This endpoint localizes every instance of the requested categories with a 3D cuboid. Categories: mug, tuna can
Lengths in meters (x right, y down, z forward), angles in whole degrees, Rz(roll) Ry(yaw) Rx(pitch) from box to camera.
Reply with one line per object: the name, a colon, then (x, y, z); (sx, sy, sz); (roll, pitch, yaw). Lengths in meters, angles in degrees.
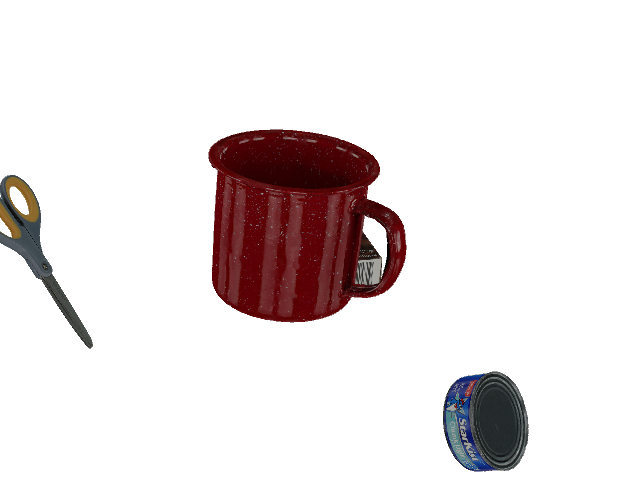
mug: (-0.007, -0.005, 0.586); (0.117, 0.081, 0.093); (17, 27, 22)
tuna can: (0.145, 0.160, 0.939); (0.034, 0.086, 0.085); (-15, -10, 42)

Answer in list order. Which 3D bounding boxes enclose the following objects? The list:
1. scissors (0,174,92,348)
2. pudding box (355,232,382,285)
scissors: (-0.287, 0.013, 1.108); (0.016, 0.201, 0.096); (-26, 25, 26)
pudding box: (-0.012, 0.015, 0.945); (0.113, 0.039, 0.090); (-3, 26, -15)
